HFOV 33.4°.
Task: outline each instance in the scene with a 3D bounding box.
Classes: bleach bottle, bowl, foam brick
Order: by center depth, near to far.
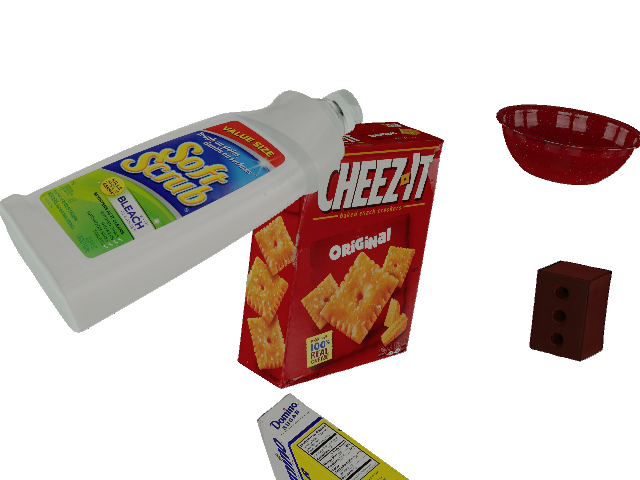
[{"bbox_3d":[-0.084,-0.041,0.735,0.250,0.103,0.068,-31,-29,-18],"label":"bleach bottle"},{"bbox_3d":[0.227,0.063,0.970,0.053,0.078,0.051,13,18,35],"label":"foam brick"},{"bbox_3d":[0.270,-0.102,1.177,0.162,0.055,0.162,6,23,-3],"label":"bowl"}]

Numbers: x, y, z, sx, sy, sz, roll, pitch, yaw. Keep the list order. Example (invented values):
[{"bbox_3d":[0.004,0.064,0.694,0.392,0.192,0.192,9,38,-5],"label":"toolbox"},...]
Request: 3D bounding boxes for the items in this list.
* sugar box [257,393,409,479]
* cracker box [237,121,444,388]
[{"bbox_3d":[0.026,0.204,0.857,0.048,0.093,0.176,-38,44,-28],"label":"sugar box"},{"bbox_3d":[0.019,0.009,0.944,0.163,0.214,0.072,-9,25,-42],"label":"cracker box"}]
